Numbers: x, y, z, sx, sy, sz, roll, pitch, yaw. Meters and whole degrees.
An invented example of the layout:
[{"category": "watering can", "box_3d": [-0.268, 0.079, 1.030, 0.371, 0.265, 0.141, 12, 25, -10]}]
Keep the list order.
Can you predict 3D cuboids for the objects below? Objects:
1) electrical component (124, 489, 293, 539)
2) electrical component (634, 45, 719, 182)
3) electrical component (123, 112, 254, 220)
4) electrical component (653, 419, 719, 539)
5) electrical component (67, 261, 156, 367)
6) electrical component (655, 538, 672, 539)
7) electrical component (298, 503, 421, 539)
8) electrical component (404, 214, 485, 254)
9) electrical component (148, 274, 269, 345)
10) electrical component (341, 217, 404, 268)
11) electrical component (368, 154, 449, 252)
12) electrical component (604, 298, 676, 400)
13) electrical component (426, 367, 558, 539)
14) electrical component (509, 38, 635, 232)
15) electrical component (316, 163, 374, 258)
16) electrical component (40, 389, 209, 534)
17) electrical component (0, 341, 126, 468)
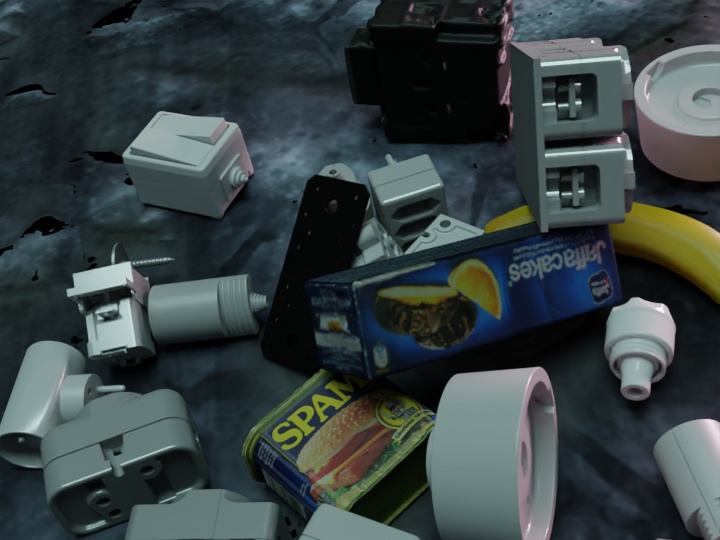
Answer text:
[{"category": "electrical component", "box_3d": [-0.088, 0.165, 0.626, 0.089, 0.050, 0.055, -3, 46, 10]}, {"category": "electrical component", "box_3d": [0.260, -0.112, 0.804, 0.108, 0.060, 0.108, -7, 45, 7]}, {"category": "electrical component", "box_3d": [-0.135, -0.088, 0.876, 0.096, 0.061, 0.061, 12, 51, 24]}, {"category": "electrical component", "box_3d": [0.199, 0.128, 0.598, 0.043, 0.043, 0.081, -14, 45, 0]}, {"category": "electrical component", "box_3d": [-0.171, 0.033, 0.759, 0.042, 0.081, 0.063, -13, 74, 3]}, {"category": "electrical component", "box_3d": [0.168, 0.176, 0.534, 0.051, 0.080, 0.080, 3, 47, 9]}, {"category": "electrical component", "box_3d": [0.000, 0.167, 0.570, 0.062, 0.096, 0.061, 14, 51, 25]}, {"category": "electrical component", "box_3d": [0.062, 0.000, 0.746, 0.048, 0.055, 0.066, 24, 56, 32]}, {"category": "electrical component", "box_3d": [-0.106, 0.028, 0.769, 0.081, 0.043, 0.043, -7, 45, 7]}, {"category": "electrical component", "box_3d": [0.000, 0.000, 0.760, 0.055, 0.066, 0.048, -27, 47, 15]}, {"category": "electrical component", "box_3d": [0.032, -0.056, 0.801, 0.047, 0.065, 0.076, -18, 45, -4]}, {"category": "electrical component", "box_3d": [0.176, 0.052, 0.677, 0.043, 0.043, 0.062, 3, 49, 17]}, {"category": "electrical component", "box_3d": [0.072, 0.108, 0.607, 0.060, 0.108, 0.108, -1, 46, 21]}, {"category": "electrical component", "box_3d": [0.142, -0.100, 0.734, 0.060, 0.105, 0.186, -4, 15, 5]}, {"category": "electrical component", "box_3d": [-0.012, -0.041, 0.787, 0.043, 0.081, 0.043, -7, 45, 7]}, {"category": "electrical component", "box_3d": [-0.151, 0.118, 0.685, 0.095, 0.053, 0.059, -20, 45, -6]}, {"category": "electrical component", "box_3d": [-0.199, 0.090, 0.730, 0.079, 0.044, 0.077, -4, 46, 10]}]
